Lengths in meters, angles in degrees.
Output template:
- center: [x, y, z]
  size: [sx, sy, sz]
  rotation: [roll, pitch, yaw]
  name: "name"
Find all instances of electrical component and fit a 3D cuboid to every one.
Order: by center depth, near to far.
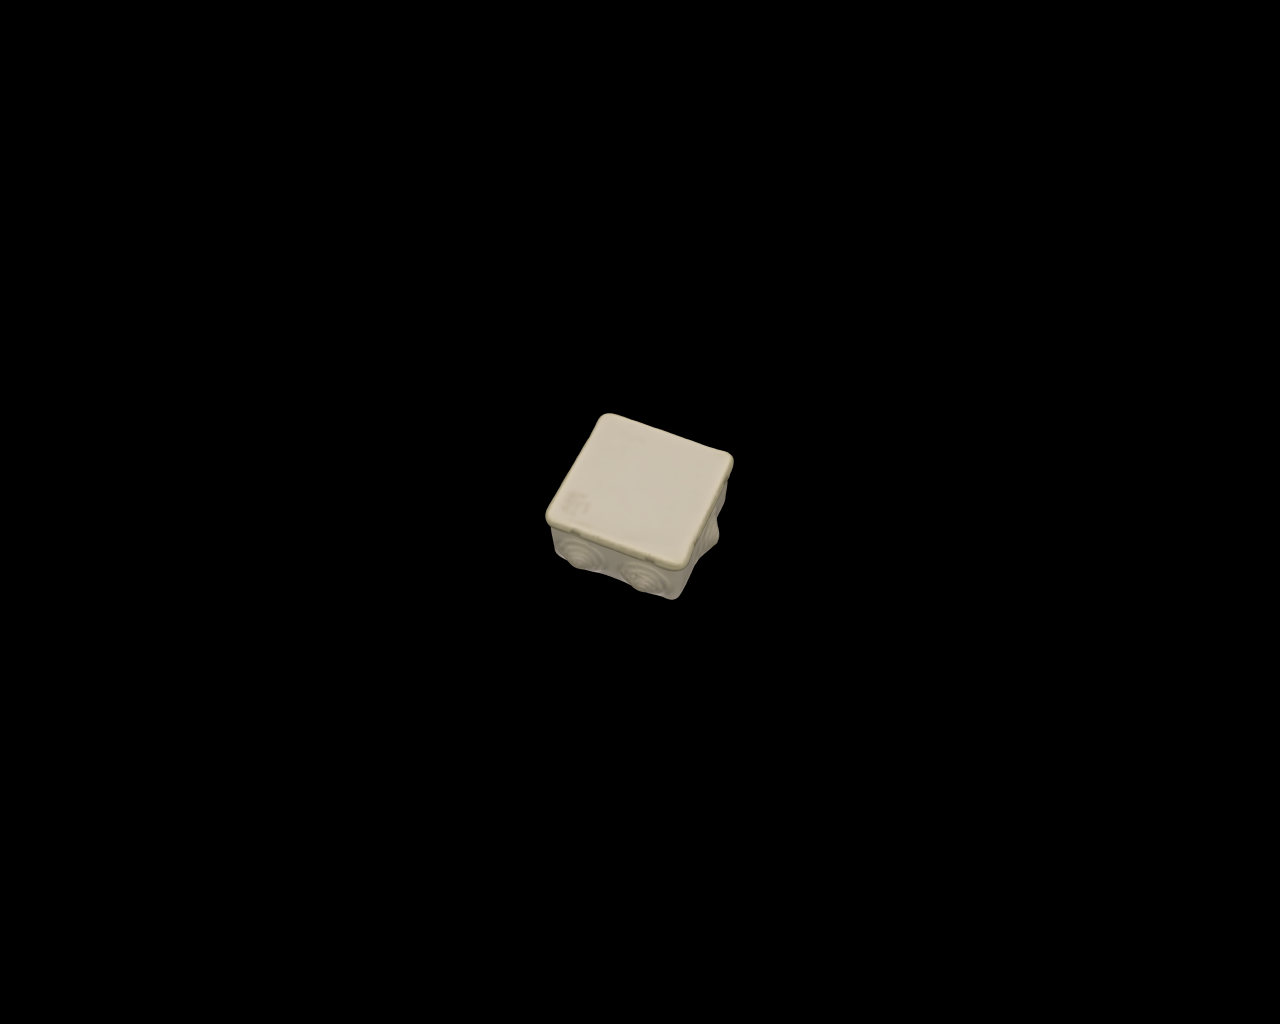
- center: [0.001, -0.003, 0.650]
  size: [0.100, 0.100, 0.048]
  rotation: [20, -31, 13]
  name: "electrical component"
